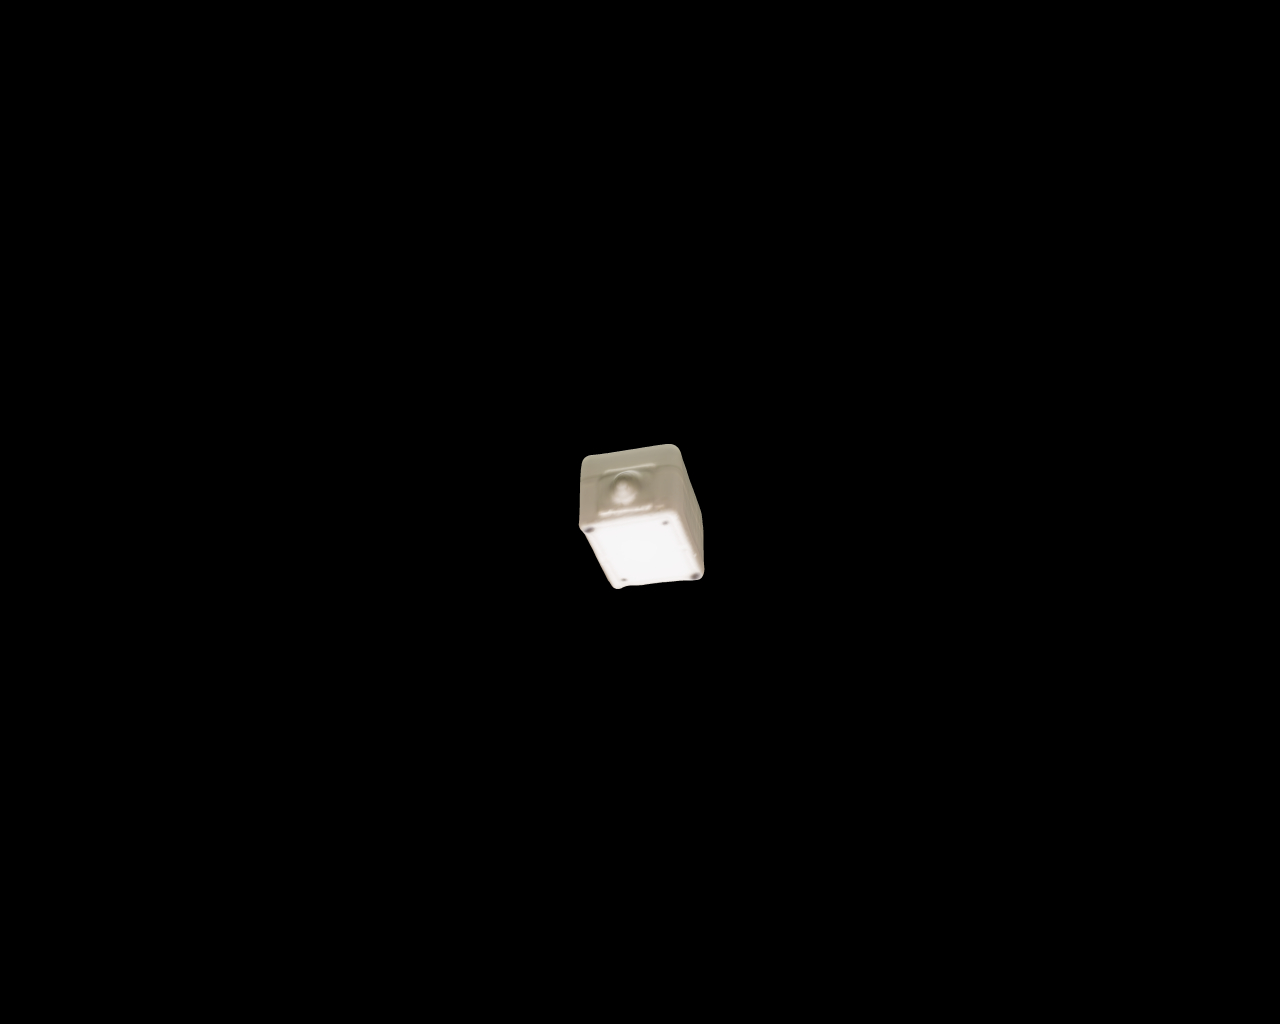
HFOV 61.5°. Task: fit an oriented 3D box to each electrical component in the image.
[{"bbox_3d":[0.001,-0.003,0.650,0.062,0.061,0.096,-8,-35,11],"label":"electrical component"}]
